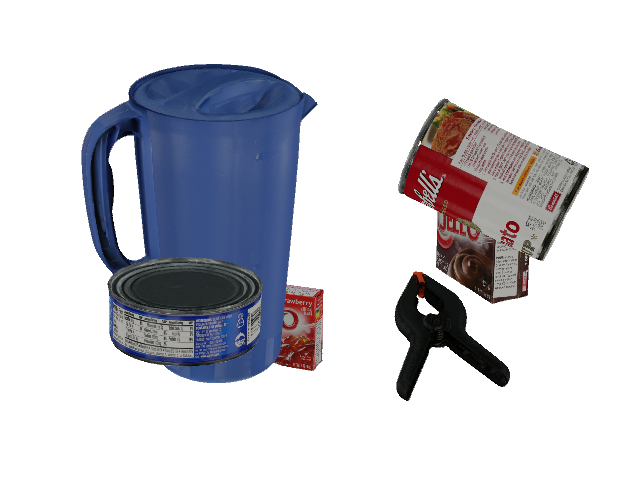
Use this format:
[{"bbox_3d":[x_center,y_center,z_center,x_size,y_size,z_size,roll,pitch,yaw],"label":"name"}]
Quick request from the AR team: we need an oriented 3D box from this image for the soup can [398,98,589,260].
[{"bbox_3d":[0.110,-0.039,0.681,0.102,0.068,0.068,27,6,12],"label":"soup can"}]

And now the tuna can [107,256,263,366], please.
[{"bbox_3d":[-0.075,0.039,0.598,0.086,0.034,0.086,3,18,-1],"label":"tuna can"}]

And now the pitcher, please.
[{"bbox_3d":[-0.092,-0.010,0.851,0.149,0.243,0.144,9,27,13],"label":"pitcher"}]

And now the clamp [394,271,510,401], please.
[{"bbox_3d":[0.137,0.102,1.161,0.120,0.171,0.039,3,-44,-6],"label":"clamp"}]

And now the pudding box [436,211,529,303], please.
[{"bbox_3d":[0.137,-0.006,0.913,0.039,0.090,0.114,-7,17,-20],"label":"pudding box"}]

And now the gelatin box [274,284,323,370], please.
[{"bbox_3d":[-0.043,0.078,1.001,0.089,0.073,0.030,7,17,18],"label":"gelatin box"}]
